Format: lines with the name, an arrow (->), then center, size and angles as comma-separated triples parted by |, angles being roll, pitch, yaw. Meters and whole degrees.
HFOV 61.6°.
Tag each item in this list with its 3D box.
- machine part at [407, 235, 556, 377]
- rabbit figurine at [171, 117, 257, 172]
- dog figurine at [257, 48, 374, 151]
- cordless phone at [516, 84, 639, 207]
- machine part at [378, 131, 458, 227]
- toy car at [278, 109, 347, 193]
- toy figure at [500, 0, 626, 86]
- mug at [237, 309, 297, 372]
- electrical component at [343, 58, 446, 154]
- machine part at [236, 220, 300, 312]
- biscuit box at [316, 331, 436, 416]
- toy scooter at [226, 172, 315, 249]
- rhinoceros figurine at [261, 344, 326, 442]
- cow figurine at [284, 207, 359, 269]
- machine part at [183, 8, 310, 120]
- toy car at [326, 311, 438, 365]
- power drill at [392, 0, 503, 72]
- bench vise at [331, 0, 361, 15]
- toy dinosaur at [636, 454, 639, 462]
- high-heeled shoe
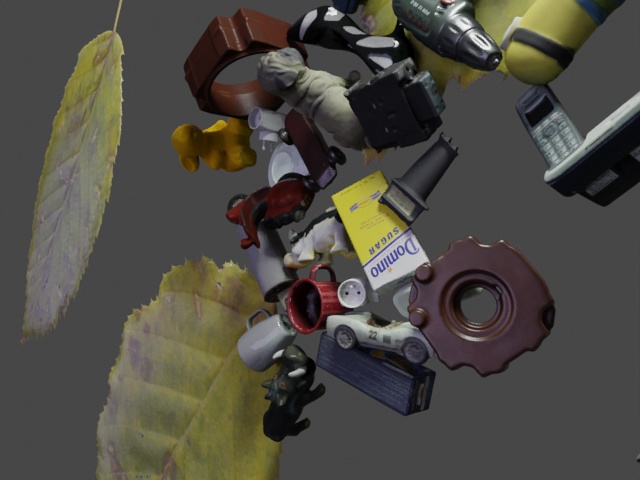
machine part -> 0.199, 0.082, 0.674 | 0.180, 0.056, 0.179 | -3, 82, 21
rabbit figurine -> -0.243, -0.208, 1.148 | 0.162, 0.173, 0.121 | -6, 87, 43
dog figurine -> 0.001, -0.220, 0.867 | 0.173, 0.190, 0.121 | 46, 120, 37
cordless phone -> 0.308, -0.144, 0.616 | 0.146, 0.088, 0.184 | -47, 36, 35
machine part -> 0.150, -0.092, 0.785 | 0.084, 0.039, 0.139 | 45, 107, 33
toy car -> -0.013, -0.170, 0.979 | 0.089, 0.053, 0.202 | -45, 52, 23
toy figure -> 0.292, -0.265, 0.625 | 0.180, 0.082, 0.089 | -44, 37, 27
mug -> -0.098, 0.181, 1.034 | 0.107, 0.080, 0.110 | -40, 51, 24
electrical component -> 0.116, -0.198, 0.795 | 0.134, 0.058, 0.114 | -11, 121, 49
machine part -> -0.102, 0.032, 1.043 | 0.079, 0.079, 0.243 | -49, 55, 34
biscuit box -> 0.081, 0.199, 0.842 | 0.203, 0.059, 0.062 | 18, 102, 46
toy scooter -> -0.094, -0.046, 0.986 | 0.184, 0.075, 0.135 | -16, 43, 17
rhinoceros figurine -> -0.056, 0.267, 0.951 | 0.073, 0.112, 0.190 | 42, 125, 44
cow figurine -> -0.004, -0.003, 0.945 | 0.167, 0.068, 0.098 | -17, 68, 42
machine part -> -0.135, -0.320, 1.014 | 0.201, 0.201, 0.087 | -38, 63, 39
toy car -> 0.102, 0.140, 0.792 | 0.202, 0.073, 0.056 | 3, 93, 36
power drill -> 0.205, -0.355, 0.735 | 0.232, 0.086, 0.207 | 47, 127, 47
bench vise -> 0.068, -0.469, 0.873 | 0.224, 0.129, 0.240 | 51, 144, 26
toy dinosaur -> 0.421, 0.048, 0.447 | 0.192, 0.131, 0.404 | 23, 110, 47
high-heeled shoe -> 0.040, -0.307, 0.889 | 0.249, 0.086, 0.145 | 3, 72, 31
